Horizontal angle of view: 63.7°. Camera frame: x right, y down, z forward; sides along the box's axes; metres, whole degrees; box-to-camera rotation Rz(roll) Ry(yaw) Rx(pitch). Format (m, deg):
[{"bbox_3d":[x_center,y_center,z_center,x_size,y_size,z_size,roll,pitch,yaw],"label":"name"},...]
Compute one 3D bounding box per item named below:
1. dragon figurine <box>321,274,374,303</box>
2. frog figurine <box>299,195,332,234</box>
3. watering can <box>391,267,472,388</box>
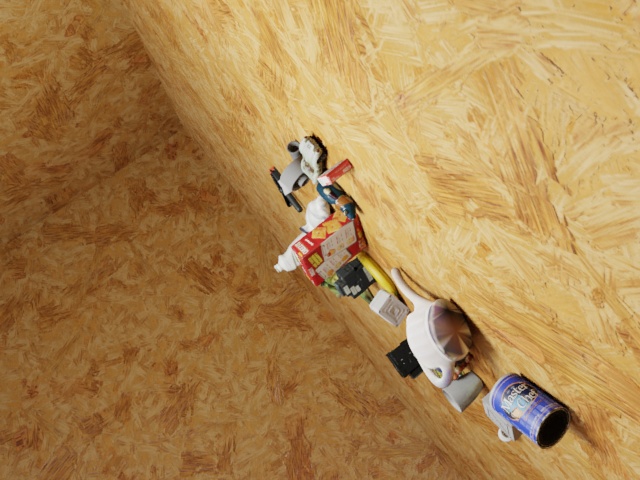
[{"bbox_3d":[0.124,0.204,2.110,0.246,0.123,0.402,37,-16,30],"label":"dragon figurine"},{"bbox_3d":[0.005,-0.088,1.740,0.123,0.156,0.140,0,29,-25],"label":"frog figurine"},{"bbox_3d":[0.281,0.211,1.356,0.104,0.353,0.220,-10,-20,-21],"label":"watering can"}]
